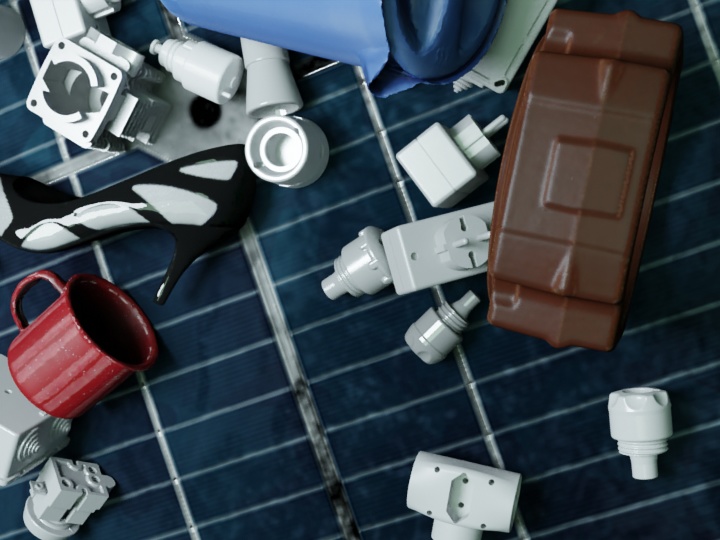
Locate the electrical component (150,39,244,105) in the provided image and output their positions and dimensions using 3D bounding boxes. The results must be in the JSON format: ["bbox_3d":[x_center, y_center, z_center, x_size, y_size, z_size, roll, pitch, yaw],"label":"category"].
[{"bbox_3d":[-0.127,-0.159,0.835,0.078,0.040,0.040,26,98,12],"label":"electrical component"}]

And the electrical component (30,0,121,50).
[{"bbox_3d":[-0.216,-0.216,0.852,0.077,0.047,0.065,-17,88,14],"label":"electrical component"}]

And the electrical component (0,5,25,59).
[{"bbox_3d":[-0.309,-0.197,0.859,0.043,0.081,0.043,1,92,14],"label":"electrical component"}]

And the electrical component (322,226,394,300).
[{"bbox_3d":[0.000,0.000,0.808,0.062,0.048,0.048,-33,84,22],"label":"electrical component"}]

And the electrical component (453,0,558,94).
[{"bbox_3d":[0.093,-0.169,0.766,0.062,0.061,0.096,30,103,2],"label":"electrical component"}]

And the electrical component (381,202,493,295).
[{"bbox_3d":[0.069,-0.018,0.757,0.083,0.076,0.047,-15,88,-18],"label":"electrical component"}]

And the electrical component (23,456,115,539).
[{"bbox_3d":[-0.241,0.187,0.872,0.055,0.066,0.048,-53,44,18],"label":"electrical component"}]

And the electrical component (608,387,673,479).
[{"bbox_3d":[0.200,0.116,0.761,0.043,0.043,0.062,-5,92,15],"label":"electrical component"}]

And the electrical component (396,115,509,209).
[{"bbox_3d":[0.075,-0.085,0.773,0.077,0.066,0.047,-38,83,13],"label":"electrical component"}]

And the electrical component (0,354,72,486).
[{"bbox_3d":[-0.286,0.116,0.858,0.100,0.100,0.048,27,111,12],"label":"electrical component"}]

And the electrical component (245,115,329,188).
[{"bbox_3d":[-0.056,-0.091,0.816,0.055,0.047,0.055,1,92,14],"label":"electrical component"}]

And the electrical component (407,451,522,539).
[{"bbox_3d":[0.074,0.181,0.796,0.077,0.043,0.079,11,96,14],"label":"electrical component"}]

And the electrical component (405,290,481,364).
[{"bbox_3d":[0.064,0.040,0.798,0.061,0.035,0.035,-45,81,9],"label":"electrical component"}]

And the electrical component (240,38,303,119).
[{"bbox_3d":[-0.070,-0.153,0.821,0.044,0.044,0.065,-11,85,15],"label":"electrical component"}]
